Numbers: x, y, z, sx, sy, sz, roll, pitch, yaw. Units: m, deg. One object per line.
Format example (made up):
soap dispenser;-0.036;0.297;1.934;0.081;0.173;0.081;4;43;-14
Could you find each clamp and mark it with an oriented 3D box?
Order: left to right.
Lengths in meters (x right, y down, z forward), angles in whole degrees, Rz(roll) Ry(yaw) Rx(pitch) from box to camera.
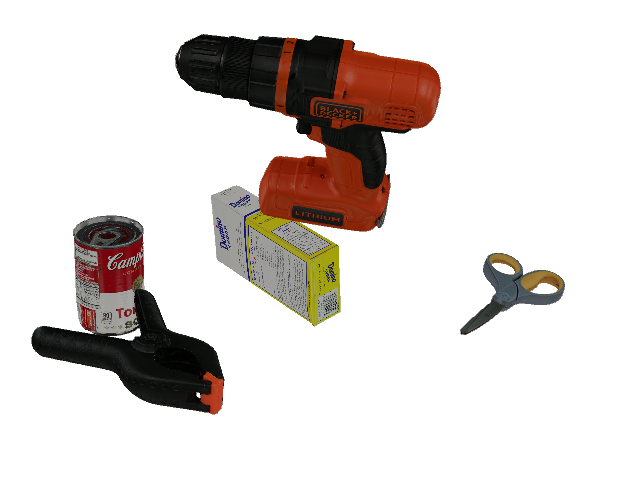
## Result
clamp;-0.136;0.088;0.871;0.172;0.039;0.120;22;36;26

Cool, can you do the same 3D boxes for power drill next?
power drill;-0.011;-0.079;0.796;0.184;0.057;0.188;11;-26;4

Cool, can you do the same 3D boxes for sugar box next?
sugar box;-0.051;0.014;1.187;0.048;0.093;0.176;-25;41;-31

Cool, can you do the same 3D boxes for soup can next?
soup can;-0.209;0.035;1.061;0.068;0.102;0.068;2;26;-1

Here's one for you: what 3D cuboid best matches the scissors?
scissors;0.174;0.050;1.086;0.201;0.016;0.096;-11;37;-43
